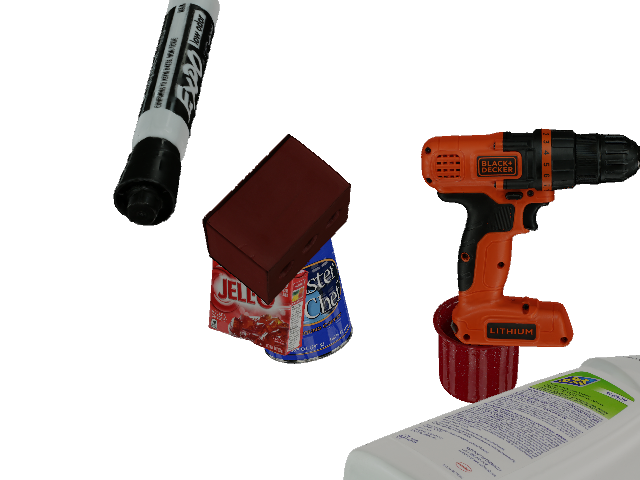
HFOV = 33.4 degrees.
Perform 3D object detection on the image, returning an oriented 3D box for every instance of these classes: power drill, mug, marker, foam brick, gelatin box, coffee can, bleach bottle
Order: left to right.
[{"bbox_3d":[-0.050,-0.048,0.359,0.020,0.020,0.121,0,43,3],"label":"marker"},{"bbox_3d":[-0.056,0.052,0.941,0.089,0.073,0.030,17,22,30],"label":"gelatin box"},{"bbox_3d":[-0.025,-0.012,0.638,0.051,0.078,0.053,37,-20,15],"label":"foam brick"},{"bbox_3d":[-0.028,0.048,1.166,0.103,0.140,0.103,-11,25,5],"label":"coffee can"},{"bbox_3d":[0.169,0.107,1.108,0.093,0.081,0.117,16,38,28],"label":"mug"},{"bbox_3d":[0.182,-0.004,0.925,0.184,0.188,0.057,0,13,14],"label":"power drill"},{"bbox_3d":[0.138,0.116,0.590,0.250,0.068,0.103,-15,24,-34],"label":"bleach bottle"}]
